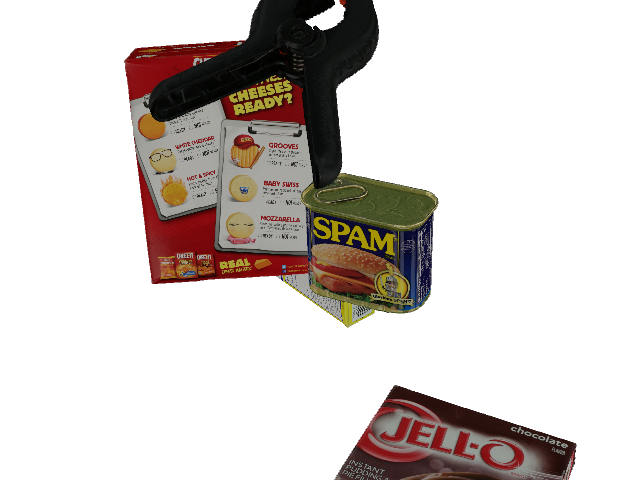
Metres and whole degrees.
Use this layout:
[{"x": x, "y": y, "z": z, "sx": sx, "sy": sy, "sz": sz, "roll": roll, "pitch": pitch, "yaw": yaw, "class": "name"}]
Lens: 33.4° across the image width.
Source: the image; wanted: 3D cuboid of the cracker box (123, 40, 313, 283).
[{"x": -0.083, "y": -0.073, "z": 0.983, "sx": 0.164, "sy": 0.214, "sz": 0.072, "roll": -4, "pitch": 21, "yaw": -1, "class": "cracker box"}]

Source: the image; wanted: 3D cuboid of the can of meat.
[{"x": 0.037, "y": 0.003, "z": 0.823, "sx": 0.102, "sy": 0.084, "sz": 0.057, "roll": 14, "pitch": 35, "yaw": 24, "class": "can of meat"}]

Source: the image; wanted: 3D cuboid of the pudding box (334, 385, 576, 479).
[{"x": 0.074, "y": 0.132, "z": 0.586, "sx": 0.114, "sy": 0.039, "sz": 0.089, "roll": 17, "pitch": 34, "yaw": 18, "class": "pudding box"}]

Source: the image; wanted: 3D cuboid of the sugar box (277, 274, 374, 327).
[{"x": -0.013, "y": 0.012, "z": 1.166, "sx": 0.048, "sy": 0.093, "sz": 0.176, "roll": -25, "pitch": 41, "yaw": -29, "class": "sugar box"}]

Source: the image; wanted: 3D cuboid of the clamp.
[{"x": -0.008, "y": -0.105, "z": 0.644, "sx": 0.120, "sy": 0.171, "sz": 0.039, "roll": 34, "pitch": -27, "yaw": 11, "class": "clamp"}]
